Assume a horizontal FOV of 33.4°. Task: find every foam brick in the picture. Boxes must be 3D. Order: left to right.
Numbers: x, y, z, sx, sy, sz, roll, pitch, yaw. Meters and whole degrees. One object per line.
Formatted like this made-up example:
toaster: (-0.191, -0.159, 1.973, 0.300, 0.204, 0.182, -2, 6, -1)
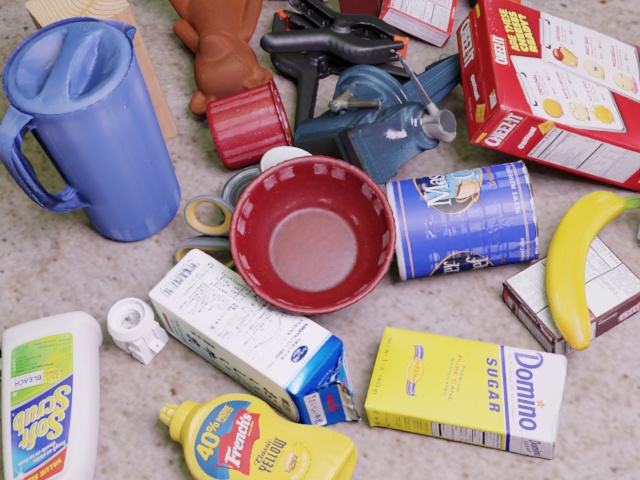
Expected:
foam brick: (0.053, -0.301, 1.315, 0.053, 0.078, 0.051, 4, 54, 13)

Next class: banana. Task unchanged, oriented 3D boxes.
banana: (0.252, 0.017, 1.025, 0.070, 0.037, 0.197, 15, 56, 24)

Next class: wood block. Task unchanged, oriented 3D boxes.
wood block: (-0.242, -0.191, 1.213, 0.090, 0.206, 0.090, -33, 56, -13)

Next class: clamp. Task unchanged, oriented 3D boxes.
clamp: (0.011, -0.214, 1.286, 0.164, 0.036, 0.210, -21, 54, -11)
clamp: (0.021, -0.252, 1.269, 0.171, 0.039, 0.120, 10, 52, 0)

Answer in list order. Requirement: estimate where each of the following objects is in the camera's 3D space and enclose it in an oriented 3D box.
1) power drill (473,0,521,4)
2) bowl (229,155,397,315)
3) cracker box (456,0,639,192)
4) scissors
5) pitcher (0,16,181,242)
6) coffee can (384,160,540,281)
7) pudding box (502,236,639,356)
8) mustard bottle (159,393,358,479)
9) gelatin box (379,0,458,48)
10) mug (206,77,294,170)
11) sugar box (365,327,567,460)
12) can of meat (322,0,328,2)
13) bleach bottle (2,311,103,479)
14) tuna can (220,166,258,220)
power drill: (0.152, -0.357, 1.302, 0.187, 0.057, 0.184, 9, 50, -19)
bowl: (-0.007, 0.001, 1.047, 0.162, 0.055, 0.162, 0, 72, 1)
cracker box: (0.254, -0.152, 1.116, 0.213, 0.072, 0.164, 13, 52, -19)
scissors: (-0.059, -0.010, 1.133, 0.202, 0.096, 0.016, -9, 15, 7)
pitcher: (-0.234, -0.099, 1.123, 0.149, 0.243, 0.145, -11, 54, 3)
coffee can: (0.142, -0.019, 1.081, 0.140, 0.103, 0.103, -9, 54, 4)
pudding box: (0.250, 0.052, 1.049, 0.113, 0.039, 0.090, -28, 53, -12)
mustard bottle: (-0.068, 0.196, 0.995, 0.192, 0.058, 0.096, 20, 66, 23)
gelatin box: (0.120, -0.283, 1.296, 0.089, 0.030, 0.073, 21, 56, -11)
mug: (-0.080, -0.133, 1.223, 0.081, 0.093, 0.117, -17, 22, 4)
sugar box: (0.138, 0.142, 1.002, 0.176, 0.048, 0.093, 6, 56, 16)
can of meat: (-0.035, -0.353, 1.355, 0.084, 0.102, 0.057, 4, 55, 16)
bleach bottle: (-0.254, 0.196, 1.031, 0.102, 0.068, 0.251, -14, 56, 1)
tuna can: (-0.068, -0.041, 1.179, 0.086, 0.034, 0.086, -5, 54, 7)
